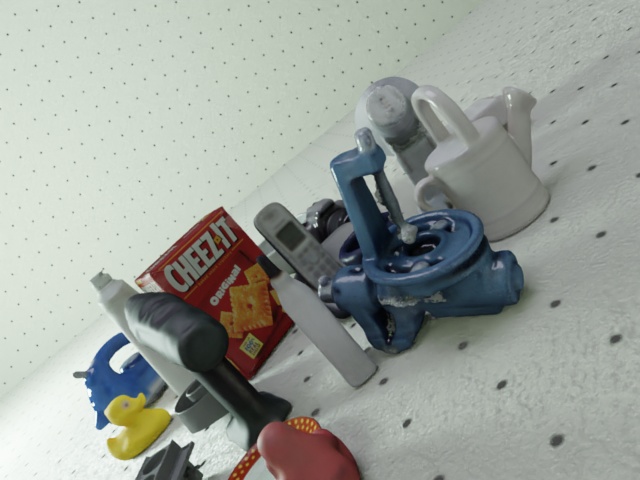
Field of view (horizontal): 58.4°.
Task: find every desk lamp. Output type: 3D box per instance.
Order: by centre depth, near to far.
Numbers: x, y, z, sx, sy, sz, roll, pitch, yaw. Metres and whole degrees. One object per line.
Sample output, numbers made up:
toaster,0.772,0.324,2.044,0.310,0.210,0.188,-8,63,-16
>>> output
desk lamp,0.138,-0.140,0.841,0.118,0.214,0.203,-36,14,12

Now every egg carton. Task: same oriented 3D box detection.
egg carton,0.259,-0.177,0.949,0.150,0.069,0.107,-39,14,1

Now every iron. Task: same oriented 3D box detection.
iron,-0.363,0.235,1.113,0.118,0.141,0.258,-32,16,26

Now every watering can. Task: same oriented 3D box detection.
watering can,0.178,-0.106,0.672,0.173,0.194,0.100,-45,15,-20

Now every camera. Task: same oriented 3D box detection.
camera,0.021,-0.015,0.988,0.143,0.101,0.136,-44,15,-18

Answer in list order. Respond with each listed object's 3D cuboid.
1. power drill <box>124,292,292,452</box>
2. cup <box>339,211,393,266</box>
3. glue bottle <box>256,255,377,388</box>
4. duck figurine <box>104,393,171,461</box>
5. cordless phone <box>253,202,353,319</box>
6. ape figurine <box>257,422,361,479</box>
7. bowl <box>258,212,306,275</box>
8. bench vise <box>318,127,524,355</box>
power drill,-0.138,0.145,0.673,0.076,0.208,0.229,-46,15,-24
cup,0.084,0.022,0.722,0.091,0.095,0.117,-37,14,8
glue bottle,-0.010,0.081,0.617,0.037,0.173,0.078,-41,14,-7
duck figurine,-0.302,0.288,0.904,0.104,0.086,0.077,-40,14,-3
cordless phone,0.007,0.003,0.792,0.148,0.185,0.094,-48,16,-30
ape figurine,-0.015,0.185,0.474,0.078,0.092,0.076,-46,15,-23
bowl,-0.063,0.022,1.144,0.167,0.075,0.167,-37,14,11
bench vise,0.059,0.011,0.562,0.207,0.220,0.121,-33,15,23
